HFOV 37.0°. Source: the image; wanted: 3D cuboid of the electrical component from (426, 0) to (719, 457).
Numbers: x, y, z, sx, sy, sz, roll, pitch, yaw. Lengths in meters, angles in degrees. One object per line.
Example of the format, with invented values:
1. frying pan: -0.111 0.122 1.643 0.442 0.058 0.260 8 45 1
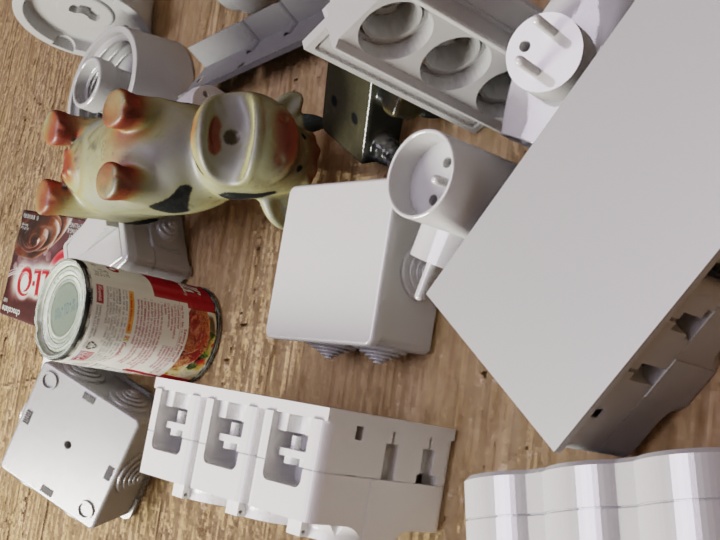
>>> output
1. electrical component: 0.125 -0.024 0.455 0.186 0.060 0.105 -56 44 19

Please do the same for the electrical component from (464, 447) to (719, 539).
1. electrical component: 0.103 0.117 0.440 0.138 0.052 0.073 -18 66 43

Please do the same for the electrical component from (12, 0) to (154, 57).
1. electrical component: -0.216 -0.222 0.858 0.108 0.108 0.060 -13 62 45

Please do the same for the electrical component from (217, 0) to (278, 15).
1. electrical component: -0.086 -0.203 0.756 0.062 0.048 0.048 16 90 56

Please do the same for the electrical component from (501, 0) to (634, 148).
1. electrical component: 0.092 -0.094 0.494 0.043 0.079 0.077 26 97 32

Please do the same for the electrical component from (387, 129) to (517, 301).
1. electrical component: 0.049 -0.020 0.524 0.043 0.077 0.079 27 98 48

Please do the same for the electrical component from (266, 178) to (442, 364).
1. electrical component: 0.000 0.000 0.592 0.100 0.048 0.099 0 78 48

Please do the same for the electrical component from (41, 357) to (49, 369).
1. electrical component: -0.208 0.078 0.790 0.055 0.055 0.047 24 99 48

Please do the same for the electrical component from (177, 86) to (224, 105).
1. electrical component: -0.118 -0.099 0.755 0.055 0.045 0.045 -26 59 39

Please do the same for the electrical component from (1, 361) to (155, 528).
1. electrical component: -0.185 0.115 0.729 0.100 0.048 0.099 29 101 17

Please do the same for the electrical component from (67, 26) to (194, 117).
1. electrical component: -0.184 -0.135 0.826 0.108 0.060 0.108 -18 65 43

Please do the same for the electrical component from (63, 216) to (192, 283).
1. electrical component: -0.167 -0.012 0.768 0.096 0.061 0.061 -37 53 34

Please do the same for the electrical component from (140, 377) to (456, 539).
1. electrical component: -0.038 0.100 0.570 0.150 0.089 0.061 2 79 48

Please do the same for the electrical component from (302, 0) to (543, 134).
1. electrical component: 0.041 -0.122 0.532 0.079 0.121 0.063 -38 50 34
